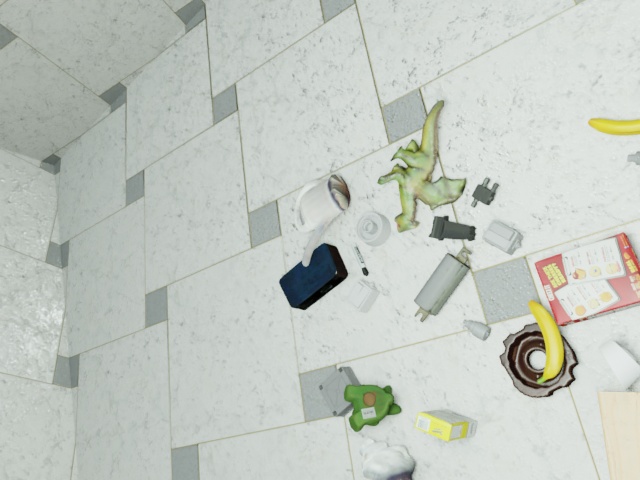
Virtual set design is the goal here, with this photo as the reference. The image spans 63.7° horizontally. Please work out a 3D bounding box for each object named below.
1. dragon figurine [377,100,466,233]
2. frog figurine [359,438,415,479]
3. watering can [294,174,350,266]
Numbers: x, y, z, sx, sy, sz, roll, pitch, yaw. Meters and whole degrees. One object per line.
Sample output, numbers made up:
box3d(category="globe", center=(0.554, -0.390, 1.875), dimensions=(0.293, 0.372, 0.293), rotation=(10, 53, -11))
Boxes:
box3d(category="dragon figurine", center=(0.334, -0.204, 1.570), dimensions=(0.245, 0.122, 0.407), rotation=(39, 102, 21))
box3d(category="frog figurine", center=(0.175, 0.598, 1.398), dimensions=(0.138, 0.120, 0.163), rotation=(-25, 46, -9))
box3d(category="watering can", center=(0.005, -0.087, 1.735), dimensions=(0.222, 0.102, 0.356), rotation=(-32, 43, 26))
